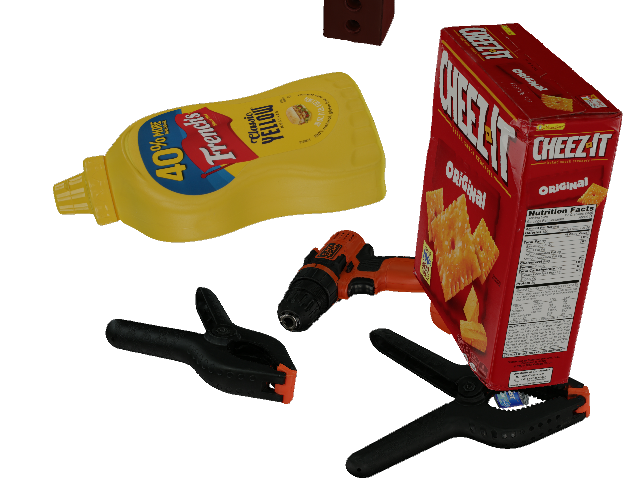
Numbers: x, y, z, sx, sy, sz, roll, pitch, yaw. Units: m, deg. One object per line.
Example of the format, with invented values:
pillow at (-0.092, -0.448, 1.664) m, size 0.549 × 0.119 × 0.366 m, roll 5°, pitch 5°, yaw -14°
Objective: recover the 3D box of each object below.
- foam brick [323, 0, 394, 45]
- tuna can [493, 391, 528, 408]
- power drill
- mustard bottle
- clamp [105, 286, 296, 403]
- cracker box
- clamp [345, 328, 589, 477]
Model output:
foam brick at (0.033, -0.211, 0.893) m, size 0.053 × 0.078 × 0.051 m, roll 11°, pitch 47°, yaw 11°
tuna can at (0.223, 0.157, 1.275) m, size 0.034 × 0.086 × 0.086 m, roll -12°, pitch -4°, yaw 17°
power drill at (0.064, 0.051, 1.129) m, size 0.188 × 0.057 × 0.184 m, roll 9°, pitch 31°, yaw 20°
mustard bottle at (-0.063, -0.045, 0.640) m, size 0.191 × 0.096 × 0.058 m, roll -13°, pitch -41°, yaw -7°
clamp at (-0.083, 0.087, 0.912) m, size 0.172 × 0.039 × 0.120 m, roll 22°, pitch 33°, yaw 24°
cracker box at (0.129, -0.026, 0.763) m, size 0.072 × 0.214 × 0.164 m, roll -6°, pitch 32°, yaw -14°
clamp at (0.125, 0.147, 0.931) m, size 0.210 × 0.036 × 0.164 m, roll 3°, pitch 44°, yaw 19°
